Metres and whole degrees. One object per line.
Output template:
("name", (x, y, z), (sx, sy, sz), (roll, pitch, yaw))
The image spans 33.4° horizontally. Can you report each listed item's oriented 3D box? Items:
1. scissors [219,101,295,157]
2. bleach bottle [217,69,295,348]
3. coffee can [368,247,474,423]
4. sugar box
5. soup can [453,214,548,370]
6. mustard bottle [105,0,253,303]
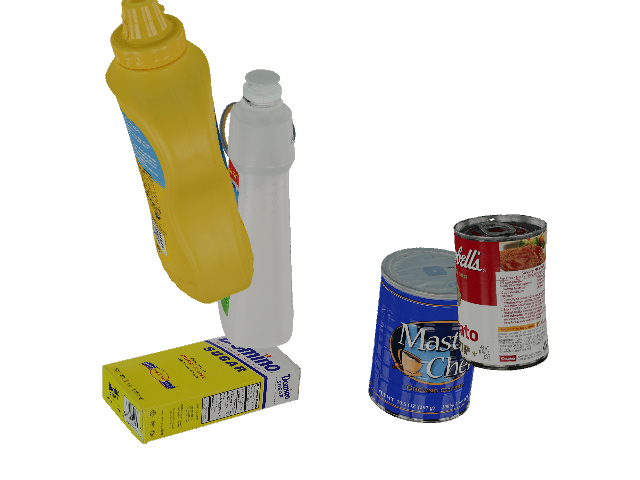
("scissors", (-0.061, -0.062, 1.206), (0.096, 0.202, 0.016), (-12, -6, -15))
("bleach bottle", (-0.054, -0.031, 0.922), (0.068, 0.251, 0.102), (-3, 35, -10))
("coffee can", (0.104, 0.091, 1.041), (0.103, 0.140, 0.103), (4, 24, -2))
("sugar box", (-0.117, 0.141, 1.062), (0.175, 0.048, 0.093), (-14, 31, -32))
("soup can", (0.135, 0.037, 0.794), (0.068, 0.102, 0.068), (-4, 15, 1))
("mustard bottle", (-0.086, -0.059, 0.634), (0.058, 0.191, 0.096), (-20, 42, -11))
